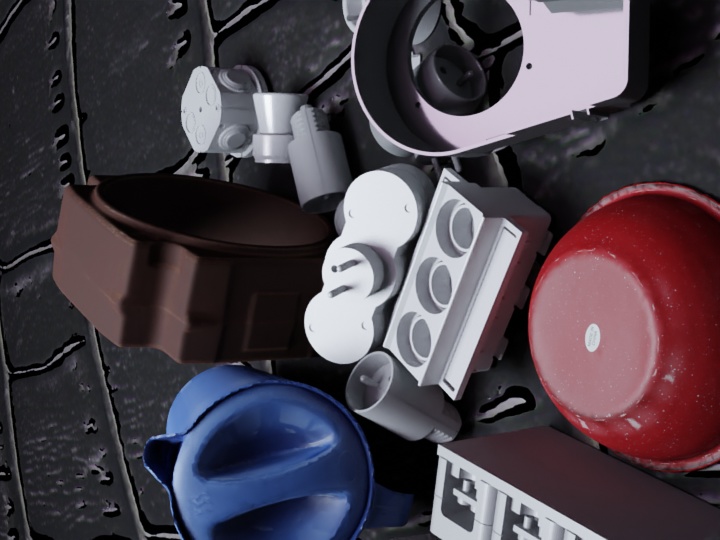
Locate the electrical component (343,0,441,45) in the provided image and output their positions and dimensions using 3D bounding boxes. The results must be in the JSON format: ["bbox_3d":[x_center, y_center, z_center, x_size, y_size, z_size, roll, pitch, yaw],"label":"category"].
[{"bbox_3d":[0.021,-0.185,0.742,0.055,0.047,0.055,6,97,54],"label":"electrical component"}]

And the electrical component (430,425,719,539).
[{"bbox_3d":[0.120,0.145,0.592,0.150,0.089,0.061,22,110,52],"label":"electrical component"}]

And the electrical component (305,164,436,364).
[{"bbox_3d":[0.000,0.000,0.704,0.052,0.074,0.138,27,113,18],"label":"electrical component"}]

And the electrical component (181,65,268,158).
[{"bbox_3d":[-0.116,-0.138,0.934,0.080,0.051,0.080,6,97,54],"label":"electrical component"}]

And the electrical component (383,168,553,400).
[{"bbox_3d":[0.068,0.008,0.677,0.078,0.063,0.121,46,128,42],"label":"electrical component"}]

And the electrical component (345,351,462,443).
[{"bbox_3d":[0.034,0.091,0.721,0.043,0.081,0.043,-31,42,33],"label":"electrical component"}]

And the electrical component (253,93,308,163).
[{"bbox_3d":[-0.064,-0.114,0.869,0.045,0.045,0.055,11,101,54],"label":"electrical component"}]

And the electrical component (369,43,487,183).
[{"bbox_3d":[0.049,-0.096,0.712,0.077,0.043,0.079,-37,63,49],"label":"electrical component"}]

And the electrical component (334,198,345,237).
[{"bbox_3d":[0.013,-0.042,0.766,0.055,0.045,0.045,-33,66,51],"label":"electrical component"}]

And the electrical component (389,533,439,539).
[{"bbox_3d":[0.030,0.220,0.734,0.080,0.080,0.051,-58,43,39],"label":"electrical component"}]

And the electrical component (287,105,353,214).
[{"bbox_3d":[-0.033,-0.089,0.828,0.043,0.043,0.081,-32,66,51],"label":"electrical component"}]
